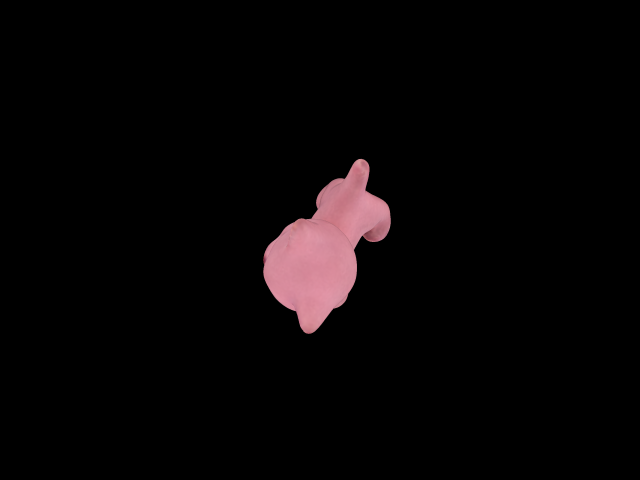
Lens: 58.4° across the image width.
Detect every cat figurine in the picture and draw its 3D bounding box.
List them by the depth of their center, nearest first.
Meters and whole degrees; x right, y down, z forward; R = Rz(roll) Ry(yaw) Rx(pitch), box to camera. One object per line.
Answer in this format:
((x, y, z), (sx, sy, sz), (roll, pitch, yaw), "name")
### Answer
((0.004, 0.001, 0.400), (0.067, 0.118, 0.128), (27, 76, 8), "cat figurine")
